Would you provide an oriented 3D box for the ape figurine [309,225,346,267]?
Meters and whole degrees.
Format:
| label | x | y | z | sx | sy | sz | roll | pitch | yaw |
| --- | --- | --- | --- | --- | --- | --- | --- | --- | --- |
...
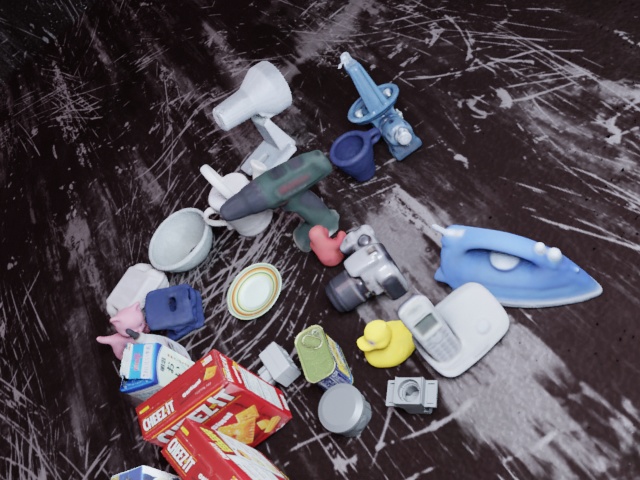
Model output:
| label | x | y | z | sx | sy | sz | roll | pitch | yaw |
| --- | --- | --- | --- | --- | --- | --- | --- | --- | --- |
| ape figurine | 0.010 | 0.004 | 1.131 | 0.077 | 0.092 | 0.076 | 1 | 60 | 32 |

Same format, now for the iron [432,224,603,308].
| label | x | y | z | sx | sy | sz | roll | pitch | yaw |
| --- | --- | --- | --- | --- | --- | --- | --- | --- | --- |
| iron | 0.301 | 0.027 | 0.906 | 0.257 | 0.142 | 0.119 | 9 | 65 | 35 |

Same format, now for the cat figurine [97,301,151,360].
| label | x | y | z | sx | sy | sz | roll | pitch | yaw |
| --- | --- | --- | --- | --- | --- | --- | --- | --- | --- |
| cat figurine | -0.423 | 0.194 | 1.245 | 0.127 | 0.118 | 0.067 | -33 | 48 | 8 |

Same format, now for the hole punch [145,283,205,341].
| label | x | y | z | sx | sy | sz | roll | pitch | yaw |
| --- | --- | --- | --- | --- | --- | --- | --- | --- | --- |
| hole punch | -0.312 | 0.146 | 1.229 | 0.101 | 0.091 | 0.108 | -30 | 49 | 11 |

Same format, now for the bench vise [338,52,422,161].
| label | x | y | z | sx | sy | sz | roll | pitch | yaw |
| --- | --- | --- | --- | --- | --- | --- | --- | --- | --- |
| bench vise | 0.126 | -0.282 | 1.171 | 0.121 | 0.220 | 0.206 | -49 | 48 | -7 |

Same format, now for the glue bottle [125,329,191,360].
| label | x | y | z | sx | sy | sz | roll | pitch | yaw |
| --- | --- | --- | --- | --- | --- | --- | --- | --- | --- |
| glue bottle | -0.321 | 0.214 | 1.133 | 0.037 | 0.174 | 0.078 | -44 | 48 | -2 |

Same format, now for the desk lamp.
| label | x | y | z | sx | sy | sz | roll | pitch | yaw |
| --- | --- | --- | --- | --- | --- | --- | --- | --- | --- |
| desk lamp | -0.140 | -0.275 | 1.331 | 0.203 | 0.214 | 0.117 | -50 | 48 | -8 |

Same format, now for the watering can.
| label | x | y | z | sx | sy | sz | roll | pitch | yaw |
| --- | --- | --- | --- | --- | --- | --- | --- | --- | --- |
| watering can | -0.189 | -0.104 | 1.256 | 0.100 | 0.195 | 0.173 | 23 | 73 | 39 |

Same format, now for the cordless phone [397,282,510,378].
| label | x | y | z | sx | sy | sz | roll | pitch | yaw |
| --- | --- | --- | --- | --- | --- | --- | --- | --- | --- |
| cordless phone | 0.200 | 0.117 | 0.876 | 0.147 | 0.186 | 0.093 | -44 | 48 | -2 |

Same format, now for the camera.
| label | x | y | z | sx | sy | sz | roll | pitch | yaw |
| --- | --- | --- | --- | --- | --- | --- | --- | --- | --- |
| camera | 0.068 | 0.058 | 1.053 | 0.137 | 0.101 | 0.143 | -35 | 48 | 6 |

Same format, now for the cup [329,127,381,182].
| label | x | y | z | sx | sy | sz | roll | pitch | yaw |
| --- | --- | --- | --- | --- | --- | --- | --- | --- | --- |
| cup | 0.089 | -0.177 | 1.206 | 0.118 | 0.095 | 0.091 | -37 | 48 | 4 |

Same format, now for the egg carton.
| label | x | y | z | sx | sy | sz | roll | pitch | yaw |
| --- | --- | --- | --- | --- | --- | --- | --- | --- | --- |
| egg carton | -0.422 | 0.127 | 1.323 | 0.107 | 0.070 | 0.150 | 17 | 69 | 38 |

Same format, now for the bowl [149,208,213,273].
| label | x | y | z | sx | sy | sz | roll | pitch | yaw |
| --- | --- | --- | --- | --- | --- | --- | --- | --- | --- |
| bowl | -0.310 | 0.013 | 1.331 | 0.167 | 0.075 | 0.167 | -16 | 53 | 22 |

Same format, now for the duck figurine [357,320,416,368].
| label | x | y | z | sx | sy | sz | roll | pitch | yaw |
| --- | --- | --- | --- | --- | --- | --- | --- | --- | --- |
| duck figurine | 0.111 | 0.163 | 0.966 | 0.104 | 0.086 | 0.077 | -31 | 48 | 9 |

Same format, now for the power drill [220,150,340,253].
| label | x | y | z | sx | sy | sz | roll | pitch | yaw |
| --- | --- | --- | --- | --- | --- | --- | --- | --- | --- |
| power drill | -0.058 | -0.067 | 1.142 | 0.229 | 0.209 | 0.075 | -39 | 48 | 3 |
